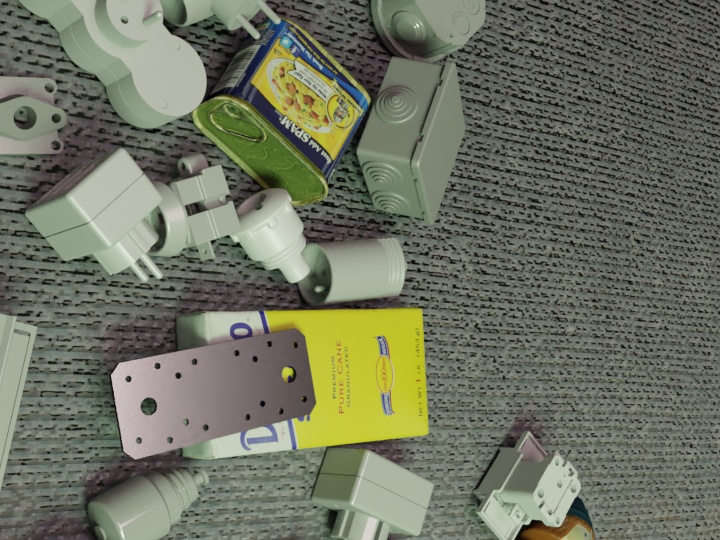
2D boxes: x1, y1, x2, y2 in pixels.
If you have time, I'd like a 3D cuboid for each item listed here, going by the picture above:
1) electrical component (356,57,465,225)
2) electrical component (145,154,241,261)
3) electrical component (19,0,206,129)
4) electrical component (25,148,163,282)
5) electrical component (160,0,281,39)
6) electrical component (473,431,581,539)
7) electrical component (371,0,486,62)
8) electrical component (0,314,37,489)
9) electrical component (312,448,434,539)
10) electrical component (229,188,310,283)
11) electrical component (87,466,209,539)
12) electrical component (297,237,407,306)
[{"bbox_3d":[0.037,-0.094,0.774,0.099,0.048,0.099,69,38,-62],"label":"electrical component"},{"bbox_3d":[-0.113,-0.036,0.676,0.055,0.048,0.066,-23,98,-45],"label":"electrical component"},{"bbox_3d":[-0.143,-0.151,0.648,0.138,0.074,0.052,51,57,-21],"label":"electrical component"},{"bbox_3d":[-0.145,-0.023,0.634,0.076,0.066,0.047,54,56,-20],"label":"electrical component"},{"bbox_3d":[-0.086,-0.184,0.700,0.079,0.043,0.077,46,65,4],"label":"electrical component"},{"bbox_3d":[0.130,0.168,0.825,0.042,0.064,0.081,50,58,-21],"label":"electrical component"},{"bbox_3d":[0.052,-0.201,0.822,0.080,0.051,0.080,6,80,-37],"label":"electrical component"},{"bbox_3d":[-0.225,0.080,0.560,0.079,0.063,0.121,19,73,-35],"label":"electrical component"},{"bbox_3d":[0.003,0.169,0.736,0.066,0.047,0.076,32,66,-31],"label":"electrical component"},{"bbox_3d":[-0.056,-0.020,0.719,0.048,0.048,0.062,-49,120,-32],"label":"electrical component"},{"bbox_3d":[-0.126,0.141,0.644,0.078,0.040,0.040,-25,100,-37],"label":"electrical component"},{"bbox_3d":[0.000,0.000,0.759,0.081,0.043,0.043,-6,88,-38],"label":"electrical component"}]
